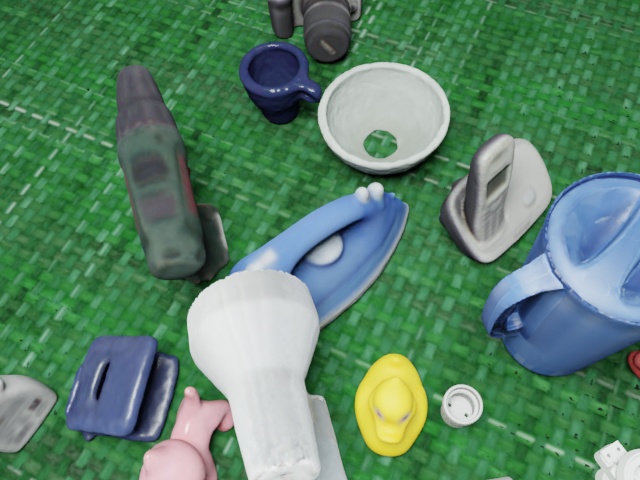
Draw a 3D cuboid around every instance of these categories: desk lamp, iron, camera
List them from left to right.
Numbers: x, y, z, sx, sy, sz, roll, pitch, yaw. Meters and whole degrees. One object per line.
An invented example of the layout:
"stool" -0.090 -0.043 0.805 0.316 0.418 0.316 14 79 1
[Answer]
"desk lamp" -0.039 0.156 0.531 0.118 0.214 0.203 -16 64 -4
"camera" -0.007 -0.336 0.832 0.143 0.101 0.137 -3 64 2
"iron" 0.006 0.002 0.643 0.258 0.141 0.118 -37 67 -14

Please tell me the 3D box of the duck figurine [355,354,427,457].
"duck figurine" 0.075 0.165 0.591 0.077 0.086 0.104 7 65 7

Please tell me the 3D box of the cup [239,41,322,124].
"cup" -0.045 -0.198 0.770 0.117 0.095 0.092 29 69 16

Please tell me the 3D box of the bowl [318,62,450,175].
"bowl" 0.082 -0.147 0.749 0.167 0.075 0.167 -1 64 3

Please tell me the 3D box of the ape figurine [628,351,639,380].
"ape figurine" 0.368 0.120 0.593 0.078 0.092 0.076 -4 64 2

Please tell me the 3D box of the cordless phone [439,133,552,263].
"cordless phone" 0.209 -0.069 0.642 0.094 0.185 0.148 40 73 20

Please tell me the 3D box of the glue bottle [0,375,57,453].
"glue bottle" -0.331 0.163 0.567 0.037 0.173 0.078 27 69 16

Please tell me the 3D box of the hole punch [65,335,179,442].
"hole punch" -0.217 0.158 0.608 0.101 0.091 0.108 6 64 6

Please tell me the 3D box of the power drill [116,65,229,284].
"power drill" -0.165 -0.047 0.640 0.075 0.208 0.229 -17 64 -5

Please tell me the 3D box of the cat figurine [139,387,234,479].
"cat figurine" -0.136 0.208 0.564 0.067 0.118 0.128 8 65 7
